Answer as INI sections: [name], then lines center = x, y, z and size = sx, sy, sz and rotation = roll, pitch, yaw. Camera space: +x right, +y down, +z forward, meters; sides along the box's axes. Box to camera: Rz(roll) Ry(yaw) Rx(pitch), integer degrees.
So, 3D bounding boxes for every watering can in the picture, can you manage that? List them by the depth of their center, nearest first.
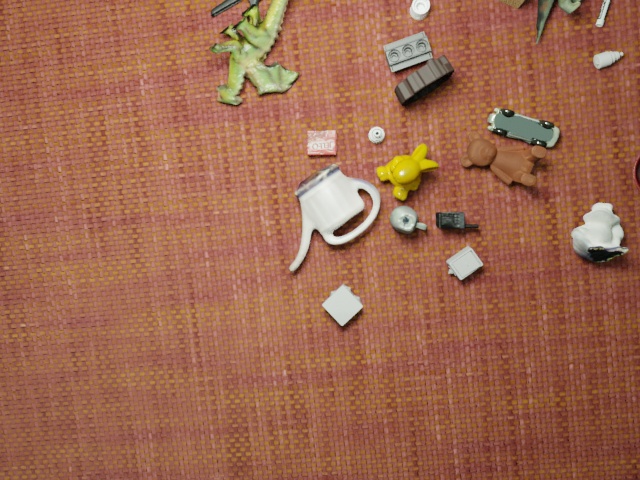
[watering can]
center = 0.005, -0.076, 1.507
size = 0.346, 0.104, 0.224
rotation = -34, 89, 6

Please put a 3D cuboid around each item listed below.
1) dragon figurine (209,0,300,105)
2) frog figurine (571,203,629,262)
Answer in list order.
[dragon figurine]
center = -0.158, -0.545, 1.498
size = 0.408, 0.125, 0.239
rotation = -34, 117, 11
[frog figurine]
center = 0.787, -0.023, 1.465
size = 0.137, 0.120, 0.163
rotation = -6, 58, 13
